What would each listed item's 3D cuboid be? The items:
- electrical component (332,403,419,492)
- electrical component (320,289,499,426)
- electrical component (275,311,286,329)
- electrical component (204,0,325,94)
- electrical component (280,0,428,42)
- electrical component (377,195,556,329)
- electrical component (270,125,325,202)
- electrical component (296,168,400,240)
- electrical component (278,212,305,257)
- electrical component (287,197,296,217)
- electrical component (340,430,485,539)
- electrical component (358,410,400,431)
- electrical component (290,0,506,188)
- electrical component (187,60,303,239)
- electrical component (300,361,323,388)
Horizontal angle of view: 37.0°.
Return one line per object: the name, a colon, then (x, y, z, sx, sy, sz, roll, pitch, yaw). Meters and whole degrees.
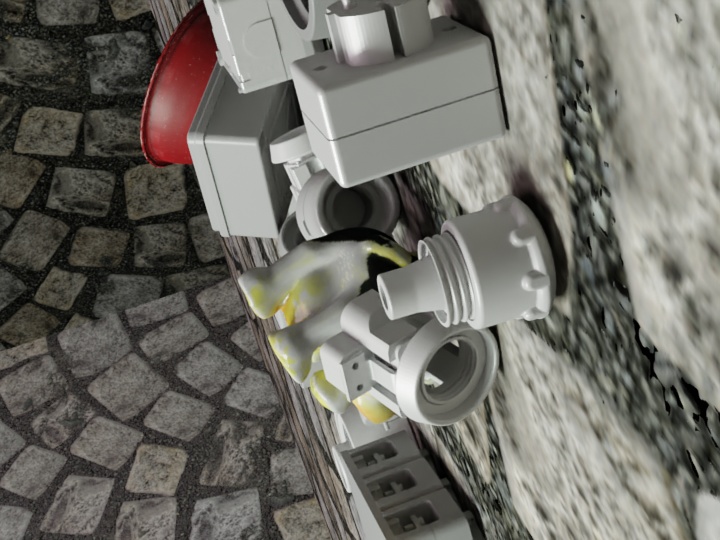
electrical component: (0.012, 0.156, 0.895, 0.108, 0.060, 0.108, 161, 90, -81)
electrical component: (0.029, 0.040, 0.519, 0.057, 0.078, 0.058, 31, 141, 48)
electrical component: (-0.039, 0.032, 0.930, 0.076, 0.066, 0.047, -120, 14, -51)
electrical component: (-0.065, -0.163, 0.699, 0.096, 0.061, 0.061, -124, 17, -60)
electrical component: (-0.019, -0.147, 0.445, 0.108, 0.060, 0.108, 161, 90, -81)
electrical component: (0.038, 0.002, 0.398, 0.048, 0.062, 0.048, 164, 90, -83)
electrical component: (-0.033, -0.071, 0.748, 0.055, 0.048, 0.066, 66, 173, -16)
electrical component: (-0.006, -0.036, 0.630, 0.047, 0.055, 0.055, -178, 70, -77)
electrical component: (-0.031, -0.013, 0.821, 0.057, 0.058, 0.078, 81, 167, -60)
electrical component: (-0.059, -0.065, 0.913, 0.040, 0.046, 0.040, 161, 90, -81)
electrical component: (0.042, 0.188, 0.770, 0.150, 0.062, 0.089, -133, 26, -70)
electrical component: (0.010, 0.081, 0.814, 0.040, 0.040, 0.078, 88, 162, -62)
electrical component: (0.009, -0.080, 0.394, 0.047, 0.066, 0.076, -126, 19, -62)
electrical component: (-0.083, -0.098, 0.828, 0.108, 0.056, 0.108, 82, -164, -49)
electrical component: (-0.018, 0.035, 0.770, 0.044, 0.077, 0.079, 100, 150, -72)
